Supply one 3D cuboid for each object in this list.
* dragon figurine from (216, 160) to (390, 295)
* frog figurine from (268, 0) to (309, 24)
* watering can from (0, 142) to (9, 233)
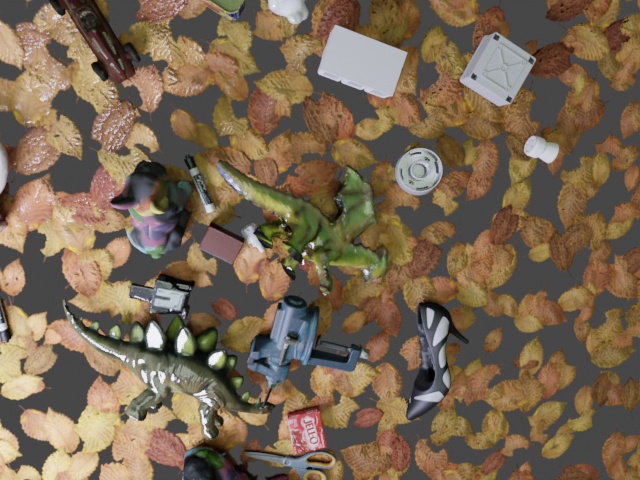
[{"bbox_3d":[0.003,-0.052,1.034,0.246,0.122,0.406,-42,107,-23],"label":"dragon figurine"},{"bbox_3d":[-0.077,-0.481,0.948,0.138,0.122,0.159,-20,90,-23],"label":"frog figurine"},{"bbox_3d":[-0.721,-0.075,0.920,0.348,0.105,0.222,-19,101,-5],"label":"watering can"}]
